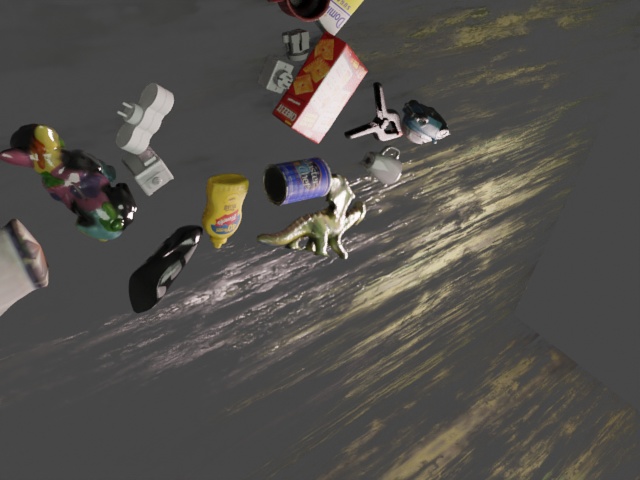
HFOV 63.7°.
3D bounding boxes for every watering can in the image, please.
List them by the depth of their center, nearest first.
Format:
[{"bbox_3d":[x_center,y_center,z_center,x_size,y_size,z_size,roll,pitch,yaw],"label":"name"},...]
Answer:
[{"bbox_3d":[-0.607,0.095,0.933,0.227,0.105,0.339,-27,142,-28],"label":"watering can"}]

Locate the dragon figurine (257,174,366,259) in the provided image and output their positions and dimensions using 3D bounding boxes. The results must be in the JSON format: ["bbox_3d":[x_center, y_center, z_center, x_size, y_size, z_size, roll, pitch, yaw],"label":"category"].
[{"bbox_3d":[0.004,-0.073,1.453,0.408,0.123,0.242,13,95,-52],"label":"dragon figurine"}]
